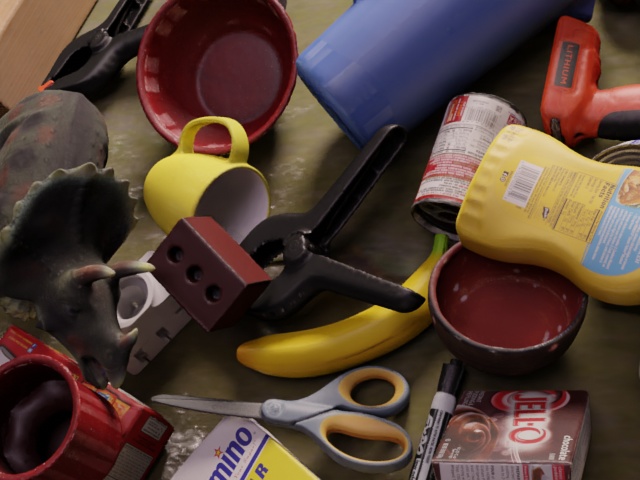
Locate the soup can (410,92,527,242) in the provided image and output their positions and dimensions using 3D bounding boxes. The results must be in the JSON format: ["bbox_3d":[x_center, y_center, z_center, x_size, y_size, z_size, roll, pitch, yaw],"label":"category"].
[{"bbox_3d":[0.119,-0.057,0.848,0.069,0.068,0.102,10,68,27],"label":"soup can"}]

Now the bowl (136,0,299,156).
[{"bbox_3d":[-0.085,-0.154,0.975,0.162,0.055,0.162,-1,86,21],"label":"bowl"}]

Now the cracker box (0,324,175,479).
[{"bbox_3d":[-0.242,0.199,0.864,0.164,0.072,0.213,24,76,30],"label":"cracker box"}]

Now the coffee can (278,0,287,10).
[{"bbox_3d":[-0.089,-0.279,1.033,0.103,0.102,0.140,-16,59,15],"label":"coffee can"}]

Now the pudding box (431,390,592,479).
[{"bbox_3d":[0.132,0.139,0.719,0.090,0.113,0.039,-5,107,21],"label":"pudding box"}]

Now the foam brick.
[{"bbox_3d":[-0.087,0.025,0.834,0.078,0.051,0.053,44,107,15],"label":"foam brick"}]

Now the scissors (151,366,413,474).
[{"bbox_3d":[-0.019,0.119,0.814,0.202,0.016,0.096,18,52,18],"label":"scissors"}]

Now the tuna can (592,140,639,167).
[{"bbox_3d":[0.232,-0.030,0.781,0.086,0.033,0.086,8,105,29],"label":"tuna can"}]

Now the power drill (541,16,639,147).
[{"bbox_3d":[0.275,-0.132,0.828,0.188,0.057,0.184,6,67,26],"label":"power drill"}]

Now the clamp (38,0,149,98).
[{"bbox_3d":[-0.206,-0.192,1.071,0.171,0.039,0.120,-46,41,1],"label":"clamp"}]

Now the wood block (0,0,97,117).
[{"bbox_3d":[-0.314,-0.238,1.114,0.090,0.090,0.206,17,72,29],"label":"wood block"}]

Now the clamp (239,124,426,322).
[{"bbox_3d":[-0.006,0.001,0.858,0.210,0.036,0.164,-17,55,34],"label":"clamp"}]

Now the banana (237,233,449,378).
[{"bbox_3d":[0.027,0.068,0.843,0.198,0.037,0.070,-28,38,6],"label":"banana"}]

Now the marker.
[{"bbox_3d":[0.084,0.145,0.786,0.020,0.020,0.121,9,68,27],"label":"marker"}]

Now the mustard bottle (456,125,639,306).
[{"bbox_3d":[0.198,-0.008,0.739,0.192,0.058,0.096,22,73,23],"label":"mustard bottle"}]

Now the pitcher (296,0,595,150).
[{"bbox_3d":[0.094,-0.193,0.891,0.243,0.145,0.149,-40,56,2],"label":"pitcher"}]

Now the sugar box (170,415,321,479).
[{"bbox_3d":[-0.030,0.210,0.784,0.176,0.048,0.093,34,80,32],"label":"sugar box"}]

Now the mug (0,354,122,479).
[{"bbox_3d":[-0.209,0.141,0.787,0.117,0.081,0.093,-4,65,18],"label":"mug"}]
